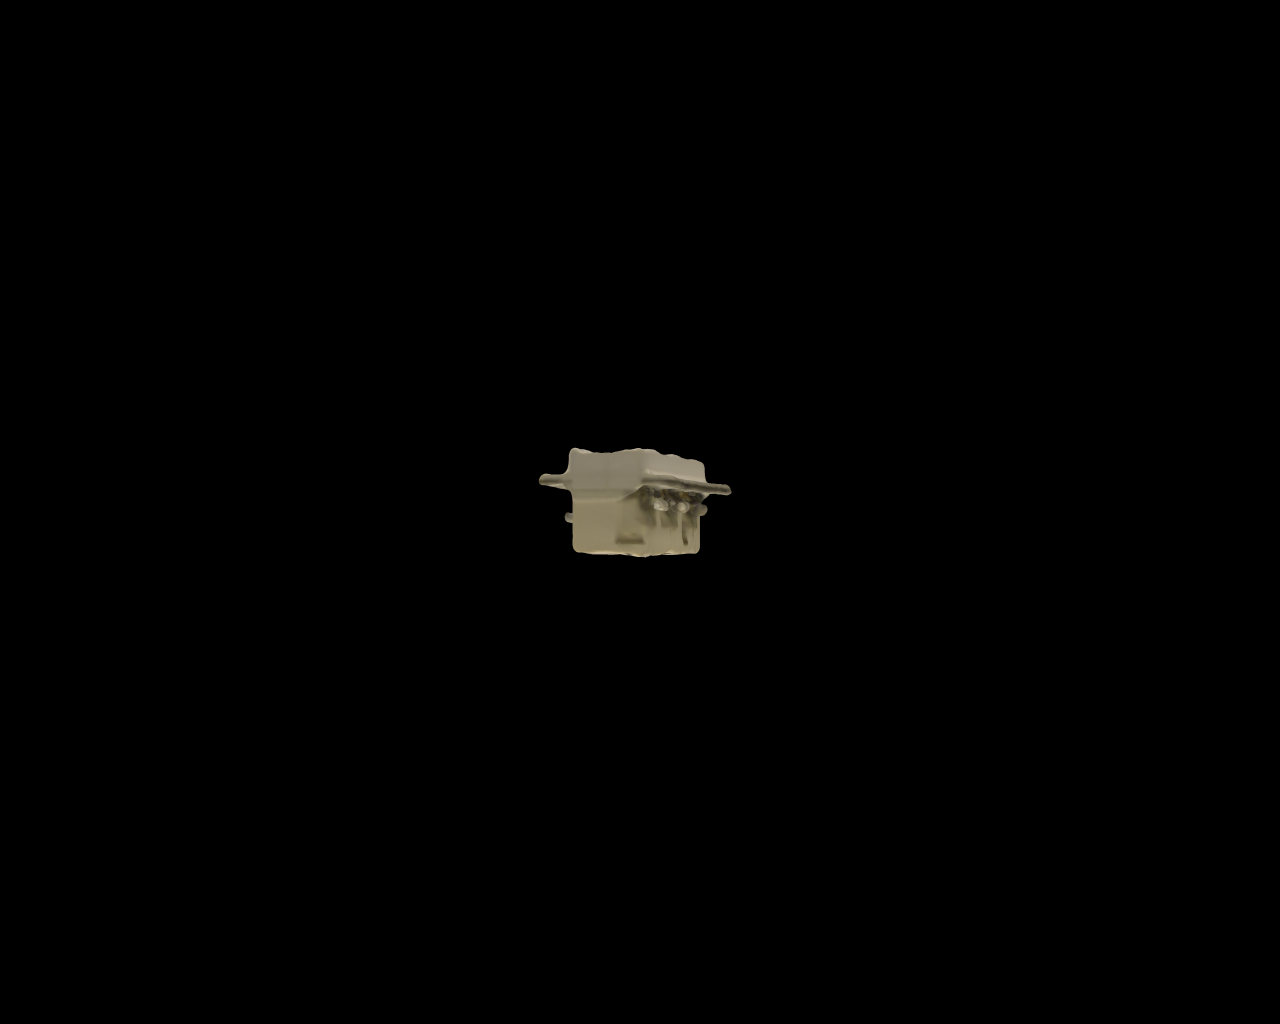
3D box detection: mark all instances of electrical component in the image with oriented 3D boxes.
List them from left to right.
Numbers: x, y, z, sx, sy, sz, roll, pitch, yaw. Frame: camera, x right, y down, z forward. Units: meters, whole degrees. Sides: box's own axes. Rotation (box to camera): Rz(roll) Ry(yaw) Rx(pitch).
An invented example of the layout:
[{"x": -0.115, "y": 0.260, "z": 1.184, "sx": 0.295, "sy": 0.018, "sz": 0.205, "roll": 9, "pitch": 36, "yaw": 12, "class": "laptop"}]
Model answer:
[{"x": 0.001, "y": -0.003, "z": 0.650, "sx": 0.079, "sy": 0.063, "sz": 0.121, "roll": -1, "pitch": -2, "yaw": 20, "class": "electrical component"}]
